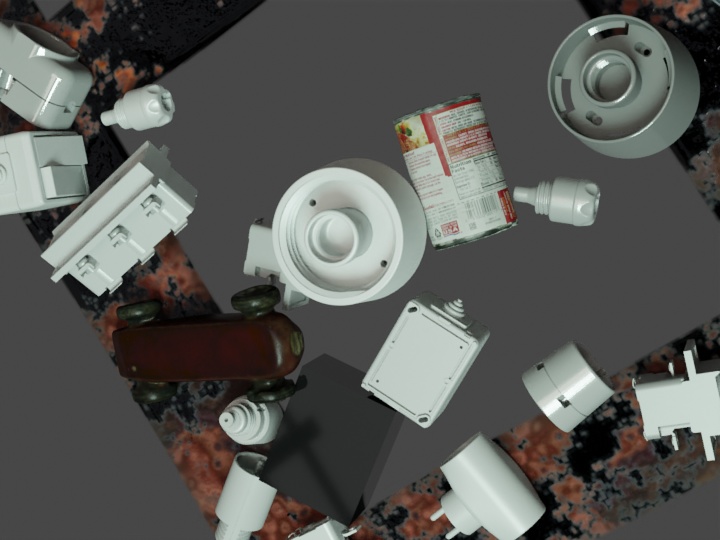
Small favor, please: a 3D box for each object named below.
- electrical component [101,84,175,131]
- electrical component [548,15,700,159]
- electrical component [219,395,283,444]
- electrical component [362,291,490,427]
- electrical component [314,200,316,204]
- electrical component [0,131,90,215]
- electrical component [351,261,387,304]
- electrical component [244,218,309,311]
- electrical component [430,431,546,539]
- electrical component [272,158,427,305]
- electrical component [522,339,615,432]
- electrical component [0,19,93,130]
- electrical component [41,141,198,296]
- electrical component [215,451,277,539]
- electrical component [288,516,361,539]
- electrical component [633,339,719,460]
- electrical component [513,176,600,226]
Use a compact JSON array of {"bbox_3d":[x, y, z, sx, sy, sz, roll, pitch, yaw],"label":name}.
[{"bbox_3d":[-0.187,-0.132,0.893,0.061,0.035,0.035,-11,94,21],"label":"electrical component"},{"bbox_3d":[0.186,-0.132,0.769,0.099,0.064,0.099,0,89,29],"label":"electrical component"},{"bbox_3d":[-0.093,0.122,0.879,0.040,0.078,0.040,-2,82,18],"label":"electrical component"},{"bbox_3d":[0.056,0.061,0.828,0.062,0.061,0.096,32,106,11],"label":"electrical component"},{"bbox_3d":[-0.012,-0.047,0.837,0.045,0.055,0.045,3,99,18],"label":"electrical component"},{"bbox_3d":[-0.272,-0.082,0.895,0.061,0.096,0.061,-9,94,16],"label":"electrical component"},{"bbox_3d":[0.000,0.000,0.840,0.045,0.055,0.045,3,99,18],"label":"electrical component"},{"bbox_3d":[-0.057,-0.012,0.864,0.064,0.042,0.081,14,101,17],"label":"electrical component"},{"bbox_3d":[0.091,0.180,0.843,0.079,0.043,0.077,-42,84,18],"label":"electrical component"},{"bbox_3d":[-0.011,-0.026,0.777,0.108,0.060,0.108,3,99,18],"label":"electrical component"},{"bbox_3d":[0.157,0.085,0.802,0.047,0.055,0.055,-41,84,15],"label":"electrical component"},{"bbox_3d":[-0.277,-0.169,0.907,0.095,0.054,0.059,35,107,10],"label":"electrical component"},{"bbox_3d":[-0.196,-0.039,0.890,0.121,0.078,0.063,-39,113,19],"label":"electrical component"},{"bbox_3d":[-0.098,0.199,0.907,0.043,0.043,0.081,25,105,13],"label":"electrical component"},{"bbox_3d":[-0.023,0.236,0.890,0.081,0.042,0.063,-30,84,19],"label":"electrical component"},{"bbox_3d":[0.236,0.095,0.784,0.064,0.042,0.081,-12,93,21],"label":"electrical component"},{"bbox_3d":[0.145,-0.053,0.797,0.061,0.035,0.035,10,101,20],"label":"electrical component"}]
